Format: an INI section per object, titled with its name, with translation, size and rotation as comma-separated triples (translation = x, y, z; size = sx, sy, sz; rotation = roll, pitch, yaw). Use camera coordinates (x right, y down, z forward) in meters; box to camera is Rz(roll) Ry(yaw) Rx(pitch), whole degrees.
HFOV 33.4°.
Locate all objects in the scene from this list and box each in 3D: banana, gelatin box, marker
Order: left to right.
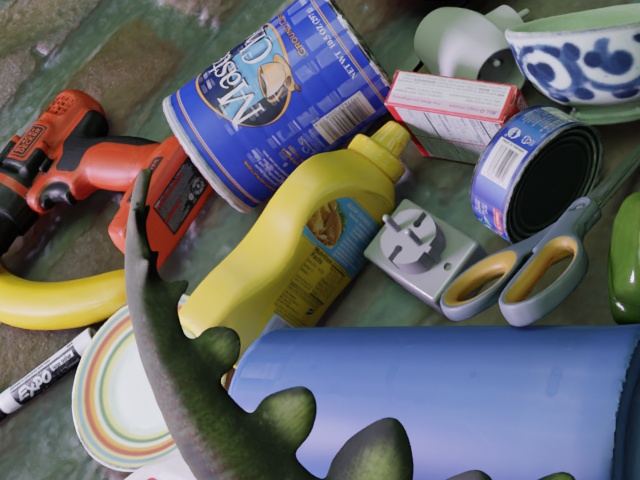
[marker]
translation = -0.218, 0.109, 0.817
size = 0.121, 0.020, 0.020
rotation = -36, 54, 9
[banana]
translation = -0.216, 0.039, 0.839
size = 0.198, 0.037, 0.069
rotation = 10, 72, 32
[gelatin box]
translation = 0.097, -0.078, 0.701
size = 0.089, 0.073, 0.030
rotation = 13, 73, 33

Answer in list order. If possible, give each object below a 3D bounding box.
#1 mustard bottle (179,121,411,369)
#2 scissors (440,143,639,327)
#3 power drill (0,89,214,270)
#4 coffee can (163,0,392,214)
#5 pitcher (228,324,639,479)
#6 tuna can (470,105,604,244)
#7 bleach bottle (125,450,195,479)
[mustard bottle]
translation = -0.005, 0.001, 0.705
size = 0.058, 0.096, 0.191
rotation = 36, 86, 38
[scissors]
translation = 0.135, -0.006, 0.627
size = 0.096, 0.016, 0.201
rotation = -18, 18, 37
[power drill]
translation = -0.187, -0.033, 0.829
size = 0.188, 0.057, 0.184
rotation = 15, 64, 34
[coffee can]
translation = -0.026, -0.100, 0.762
size = 0.140, 0.102, 0.103
rotation = -35, 54, 9
[pitcher]
translation = 0.066, 0.114, 0.588
size = 0.243, 0.149, 0.145
rotation = 0, 85, 32
[tuna can]
translation = 0.133, -0.039, 0.655
size = 0.086, 0.086, 0.034
rotation = -50, 51, -2
[bleach bottle]
translation = -0.118, 0.198, 0.693
size = 0.251, 0.068, 0.103
rotation = -48, 55, -2
